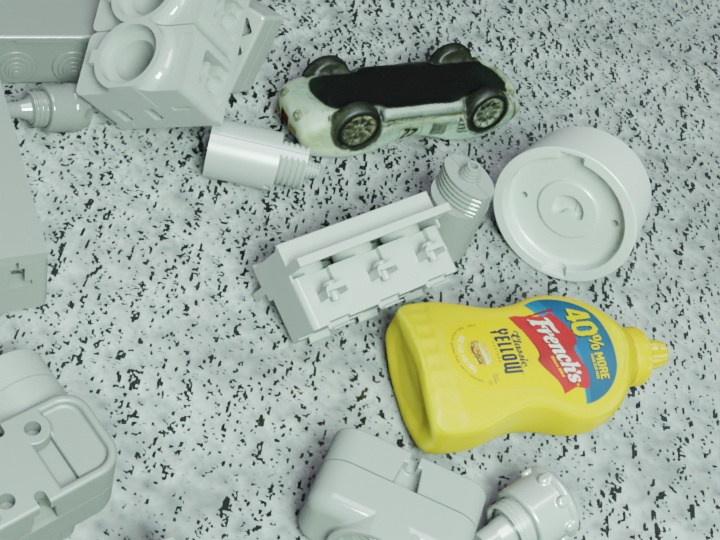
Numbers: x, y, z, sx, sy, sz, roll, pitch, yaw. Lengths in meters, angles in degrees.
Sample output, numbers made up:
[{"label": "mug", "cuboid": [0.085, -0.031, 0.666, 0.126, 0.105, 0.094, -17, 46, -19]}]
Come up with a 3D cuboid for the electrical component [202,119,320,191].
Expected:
[{"label": "electrical component", "cuboid": [-0.069, -0.080, 0.773, 0.081, 0.043, 0.043, 12, 50, -8]}]

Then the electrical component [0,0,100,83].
[{"label": "electrical component", "cuboid": [-0.240, -0.184, 0.800, 0.100, 0.048, 0.099, -5, 54, -21]}]

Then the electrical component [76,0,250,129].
[{"label": "electrical component", "cuboid": [-0.135, -0.182, 0.760, 0.089, 0.062, 0.150, 2, 71, 25]}]

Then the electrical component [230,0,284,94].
[{"label": "electrical component", "cuboid": [-0.091, -0.179, 0.838, 0.047, 0.065, 0.077, 33, 21, 10]}]

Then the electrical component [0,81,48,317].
[{"label": "electrical component", "cuboid": [-0.256, -0.043, 0.672, 0.089, 0.061, 0.150, -9, 56, -24]}]

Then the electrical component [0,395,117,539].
[{"label": "electrical component", "cuboid": [-0.180, 0.116, 0.569, 0.095, 0.059, 0.053, -27, 64, -33]}]

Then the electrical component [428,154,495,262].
[{"label": "electrical component", "cuboid": [0.068, -0.047, 0.765, 0.043, 0.081, 0.043, 9, 50, -11]}]

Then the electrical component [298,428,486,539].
[{"label": "electrical component", "cuboid": [0.017, 0.141, 0.615, 0.095, 0.053, 0.059, 24, 49, 2]}]

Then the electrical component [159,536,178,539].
[{"label": "electrical component", "cuboid": [-0.099, 0.174, 0.559, 0.043, 0.043, 0.062, -23, 64, -31]}]

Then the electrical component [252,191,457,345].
[{"label": "electrical component", "cuboid": [0.000, 0.000, 0.716, 0.121, 0.079, 0.063, -22, 83, -31]}]

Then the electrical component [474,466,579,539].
[{"label": "electrical component", "cuboid": [0.096, 0.150, 0.641, 0.062, 0.048, 0.048, -26, 63, -25]}]

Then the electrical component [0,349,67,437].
[{"label": "electrical component", "cuboid": [-0.236, 0.080, 0.585, 0.138, 0.052, 0.073, -27, 64, -33]}]

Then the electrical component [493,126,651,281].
[{"label": "electrical component", "cuboid": [0.159, -0.053, 0.785, 0.108, 0.108, 0.060, 35, 44, 11]}]

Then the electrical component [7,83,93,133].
[{"label": "electrical component", "cuboid": [-0.221, -0.113, 0.752, 0.061, 0.035, 0.035, -10, 55, -40]}]
